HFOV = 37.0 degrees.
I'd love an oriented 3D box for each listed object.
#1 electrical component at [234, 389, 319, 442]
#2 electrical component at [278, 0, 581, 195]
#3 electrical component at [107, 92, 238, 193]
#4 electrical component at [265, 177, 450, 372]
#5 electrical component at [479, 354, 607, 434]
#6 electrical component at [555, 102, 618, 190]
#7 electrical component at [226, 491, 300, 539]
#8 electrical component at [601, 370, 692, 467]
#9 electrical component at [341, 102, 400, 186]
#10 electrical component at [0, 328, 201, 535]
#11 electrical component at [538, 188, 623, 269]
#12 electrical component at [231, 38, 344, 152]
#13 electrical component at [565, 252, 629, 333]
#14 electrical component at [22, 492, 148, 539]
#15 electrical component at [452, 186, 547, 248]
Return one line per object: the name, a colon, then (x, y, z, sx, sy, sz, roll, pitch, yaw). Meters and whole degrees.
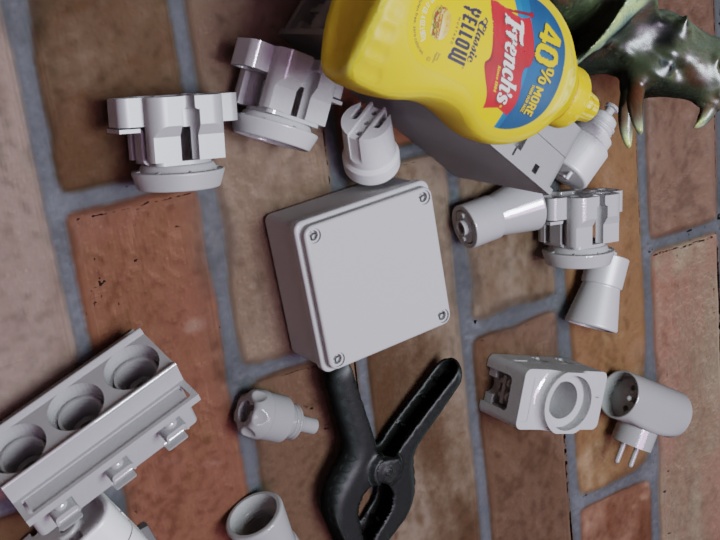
electrical component: (-0.056, 0.105, 0.756, 0.061, 0.035, 0.035, 19, 91, -37)
electrical component: (0.052, -0.130, 0.728, 0.186, 0.105, 0.060, 34, 82, -33)
electrical component: (-0.114, -0.079, 0.663, 0.078, 0.058, 0.057, -9, 103, -31)
electrical component: (0.000, 0.000, 0.754, 0.109, 0.056, 0.108, -21, 111, -27)
electrical component: (0.152, 0.100, 0.875, 0.089, 0.056, 0.050, 6, 98, -33)
electrical component: (0.180, -0.100, 0.856, 0.040, 0.040, 0.078, 44, 77, -32)
electrical component: (-0.062, 0.196, 0.770, 0.044, 0.044, 0.065, -39, 123, -19)
electrical component: (0.247, 0.136, 0.951, 0.077, 0.043, 0.079, 22, 89, -34)
electrical component: (0.006, -0.087, 0.738, 0.040, 0.040, 0.046, -40, 151, -19)
electrical component: (-0.166, 0.101, 0.666, 0.121, 0.079, 0.063, -36, 139, -21)
electrical component: (0.174, -0.033, 0.858, 0.078, 0.058, 0.057, -9, 103, -31)
electrical component: (-0.050, -0.110, 0.696, 0.078, 0.058, 0.057, 13, 93, -40)
electrical component: (0.200, 0.016, 0.896, 0.044, 0.044, 0.065, 17, 87, -34)
electrical component: (-0.182, 0.193, 0.682, 0.095, 0.054, 0.059, -43, 120, -15)
electrical component: (0.104, -0.042, 0.821, 0.065, 0.044, 0.044, -21, 111, -22)
